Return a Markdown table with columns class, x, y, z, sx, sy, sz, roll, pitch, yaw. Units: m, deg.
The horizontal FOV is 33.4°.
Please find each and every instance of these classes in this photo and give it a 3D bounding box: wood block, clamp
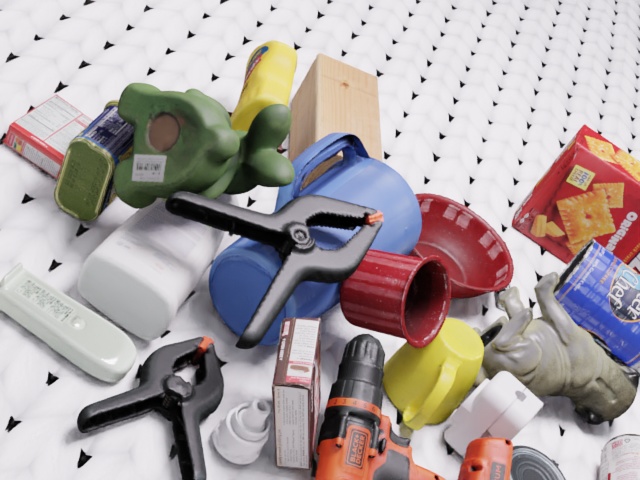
| class | x | y | z | sx | sy | sz | roll | pitch | yaw |
| --- | --- | --- | --- | --- | --- | --- | --- | --- | --- |
| wood block | 0.018 | -0.131 | 1.334 | 0.090 | 0.090 | 0.206 | 20 | 39 | -16 |
| clamp | -0.033 | -0.002 | 1.003 | 0.209 | 0.036 | 0.164 | -23 | 71 | -35 |
| clamp | -0.142 | 0.140 | 0.950 | 0.120 | 0.039 | 0.171 | 31 | 31 | -12 |

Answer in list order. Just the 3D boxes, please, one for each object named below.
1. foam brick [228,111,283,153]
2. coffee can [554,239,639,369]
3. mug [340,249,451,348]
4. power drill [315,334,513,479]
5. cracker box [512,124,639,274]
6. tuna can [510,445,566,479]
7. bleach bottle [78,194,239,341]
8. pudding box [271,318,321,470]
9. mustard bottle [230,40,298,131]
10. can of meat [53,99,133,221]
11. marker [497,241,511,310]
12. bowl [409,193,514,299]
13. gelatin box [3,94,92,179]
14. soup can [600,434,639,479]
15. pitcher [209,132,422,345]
| class | x | y | z | sx | sy | sz | roll | pitch | yaw |
| --- | --- | --- | --- | --- | --- | --- | --- | --- | --- |
| foam brick | -0.091 | -0.112 | 1.262 | 0.078 | 0.053 | 0.051 | 10 | 43 | -27 |
| coffee can | 0.369 | 0.081 | 1.346 | 0.140 | 0.103 | 0.102 | 38 | 37 | 6 |
| mug | 0.081 | 0.053 | 1.079 | 0.082 | 0.093 | 0.117 | 11 | 13 | 36 |
| power drill | 0.088 | 0.196 | 1.003 | 0.187 | 0.057 | 0.184 | 21 | 63 | -15 |
| cracker box | 0.391 | -0.027 | 1.433 | 0.214 | 0.164 | 0.072 | 35 | 39 | 2 |
| tuna can | 0.212 | 0.253 | 1.090 | 0.086 | 0.034 | 0.086 | 20 | 38 | -17 |
| bleach bottle | -0.141 | -0.002 | 1.092 | 0.102 | 0.068 | 0.250 | 34 | 34 | 3 |
| pudding box | -0.020 | 0.141 | 0.979 | 0.039 | 0.113 | 0.090 | 1 | 39 | 5 |
| mustard bottle | -0.062 | -0.175 | 1.227 | 0.058 | 0.096 | 0.191 | 23 | 38 | -11 |
| can of meat | -0.221 | -0.079 | 1.086 | 0.057 | 0.102 | 0.083 | 29 | 39 | 2 |
| marker | 0.232 | 0.042 | 1.358 | 0.020 | 0.020 | 0.121 | 23 | 38 | -14 |
| bowl | 0.153 | 0.018 | 1.295 | 0.162 | 0.055 | 0.162 | 20 | 38 | -17 |
| gelatin box | -0.280 | -0.110 | 1.137 | 0.073 | 0.030 | 0.089 | 34 | 36 | 3 |
| soup can | 0.334 | 0.266 | 1.139 | 0.068 | 0.069 | 0.102 | 30 | 36 | -5 |
| pitcher | -0.007 | 0.001 | 1.123 | 0.149 | 0.145 | 0.242 | 46 | 42 | 7 |
